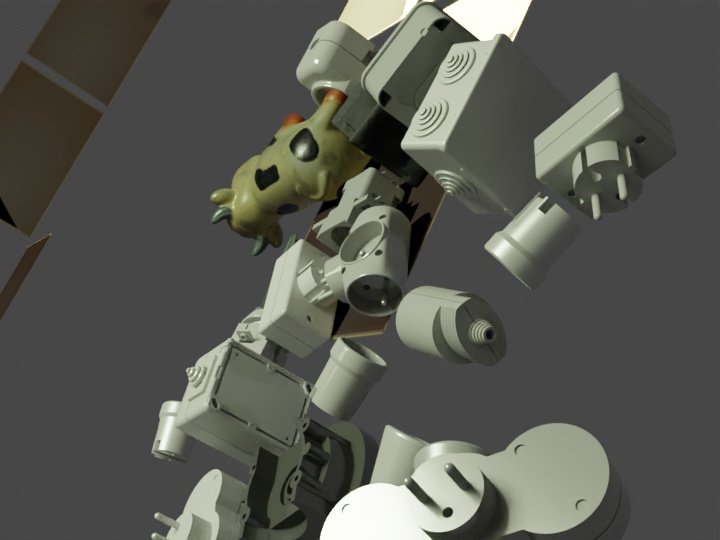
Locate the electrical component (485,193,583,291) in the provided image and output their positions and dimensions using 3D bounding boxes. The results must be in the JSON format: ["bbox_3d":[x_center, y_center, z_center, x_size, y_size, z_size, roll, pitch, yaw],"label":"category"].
[{"bbox_3d":[0.103,-0.017,0.635,0.046,0.040,0.040,-48,23,5],"label":"electrical component"}]

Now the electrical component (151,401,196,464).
[{"bbox_3d":[-0.164,0.146,0.963,0.040,0.040,0.046,-28,41,50],"label":"electrical component"}]

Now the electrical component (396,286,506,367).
[{"bbox_3d":[0.058,0.034,0.650,0.043,0.043,0.081,-60,22,-9],"label":"electrical component"}]

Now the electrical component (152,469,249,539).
[{"bbox_3d":[-0.112,0.192,0.746,0.052,0.074,0.138,-47,24,23],"label":"electrical component"}]

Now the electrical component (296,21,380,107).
[{"bbox_3d":[-0.008,-0.178,1.006,0.054,0.095,0.059,-13,48,60],"label":"electrical component"}]

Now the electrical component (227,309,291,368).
[{"bbox_3d":[-0.082,0.066,0.885,0.048,0.066,0.055,1,44,24],"label":"electrical component"}]

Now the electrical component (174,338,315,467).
[{"bbox_3d":[-0.093,0.099,0.802,0.061,0.096,0.061,-33,32,46],"label":"electrical component"}]

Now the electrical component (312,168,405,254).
[{"bbox_3d":[0.003,-0.045,0.875,0.081,0.042,0.063,-24,37,52],"label":"electrical component"}]

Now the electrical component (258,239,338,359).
[{"bbox_3d":[-0.035,0.014,0.865,0.076,0.047,0.083,-38,28,38],"label":"electrical component"}]

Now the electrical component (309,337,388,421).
[{"bbox_3d":[-0.009,0.075,0.740,0.046,0.040,0.040,-59,22,7],"label":"electrical component"}]

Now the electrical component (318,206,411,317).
[{"bbox_3d":[0.000,0.000,0.804,0.079,0.044,0.077,-27,34,28],"label":"electrical component"}]

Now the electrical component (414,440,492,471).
[{"bbox_3d":[0.047,0.122,0.552,0.045,0.045,0.055,-38,29,39],"label":"electrical component"}]

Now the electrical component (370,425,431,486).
[{"bbox_3d":[0.021,0.126,0.608,0.065,0.044,0.044,-64,23,-5],"label":"electrical component"}]

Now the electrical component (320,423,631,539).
[{"bbox_3d":[0.044,0.105,0.477,0.138,0.073,0.052,-22,47,15],"label":"electrical component"}]

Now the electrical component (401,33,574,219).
[{"bbox_3d":[0.084,-0.091,0.698,0.048,0.100,0.099,8,66,52],"label":"electrical component"}]

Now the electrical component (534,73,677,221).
[{"bbox_3d":[0.138,-0.058,0.606,0.066,0.047,0.076,-41,27,34],"label":"electrical component"}]

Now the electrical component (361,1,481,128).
[{"bbox_3d":[0.066,-0.127,0.761,0.078,0.113,0.057,-51,26,13],"label":"electrical component"}]
